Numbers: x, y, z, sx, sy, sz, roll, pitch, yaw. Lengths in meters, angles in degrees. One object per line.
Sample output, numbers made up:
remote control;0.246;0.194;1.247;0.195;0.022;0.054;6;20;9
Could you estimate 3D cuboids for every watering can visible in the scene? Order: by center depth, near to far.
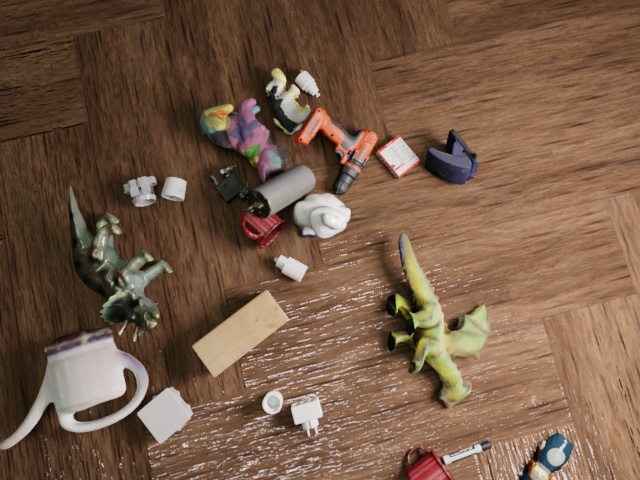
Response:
watering can;-0.571;0.330;1.170;0.348;0.103;0.226;-17;81;-5

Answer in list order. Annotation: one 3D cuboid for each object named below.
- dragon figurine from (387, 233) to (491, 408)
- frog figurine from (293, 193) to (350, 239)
dragon figurine;0.295;0.193;1.236;0.243;0.121;0.413;5;82;-18
frog figurine;0.004;-0.062;1.224;0.137;0.158;0.124;11;81;0
